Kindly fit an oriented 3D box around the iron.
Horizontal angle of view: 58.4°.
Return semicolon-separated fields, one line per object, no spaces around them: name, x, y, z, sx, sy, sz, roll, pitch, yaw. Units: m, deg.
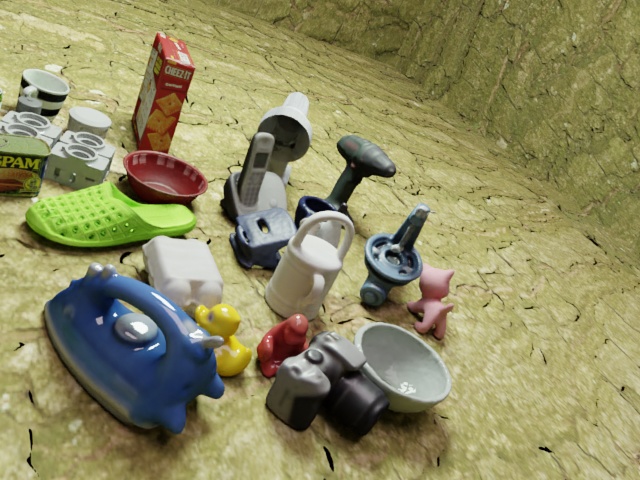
iron;-0.226;0.104;0.686;0.258;0.141;0.119;34;27;12

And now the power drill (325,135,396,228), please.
power drill;0.081;-0.136;1.322;0.076;0.208;0.229;11;31;-30

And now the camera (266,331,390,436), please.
camera;0.024;0.203;0.789;0.136;0.100;0.143;38;28;20

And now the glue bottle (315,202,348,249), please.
glue bottle;0.010;0.004;1.047;0.037;0.173;0.078;12;31;-29

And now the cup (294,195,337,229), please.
cup;-0.021;-0.025;1.157;0.091;0.095;0.118;30;27;5

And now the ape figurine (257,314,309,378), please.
ape figurine;-0.047;0.146;0.832;0.078;0.092;0.076;21;27;-13

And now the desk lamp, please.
desk lamp;-0.089;-0.227;1.319;0.118;0.213;0.203;23;27;-9

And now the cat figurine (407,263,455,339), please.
cat figurine;0.227;0.109;1.125;0.067;0.117;0.127;17;29;-21

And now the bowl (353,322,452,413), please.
bowl;0.114;0.210;0.889;0.168;0.074;0.167;22;27;-12

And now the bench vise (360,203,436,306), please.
bench vise;0.151;0.002;1.129;0.122;0.219;0.207;22;27;-10

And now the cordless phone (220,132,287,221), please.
cordless phone;-0.111;-0.127;1.154;0.094;0.185;0.148;42;30;26

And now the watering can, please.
watering can;-0.015;0.028;0.957;0.101;0.194;0.172;4;35;-38

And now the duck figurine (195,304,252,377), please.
duck figurine;-0.135;0.130;0.786;0.104;0.086;0.077;29;27;4

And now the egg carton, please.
egg carton;-0.209;0.055;0.869;0.107;0.069;0.150;7;33;-35

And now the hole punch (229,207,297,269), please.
hole punch;-0.104;-0.008;1.054;0.101;0.091;0.108;9;32;-33
